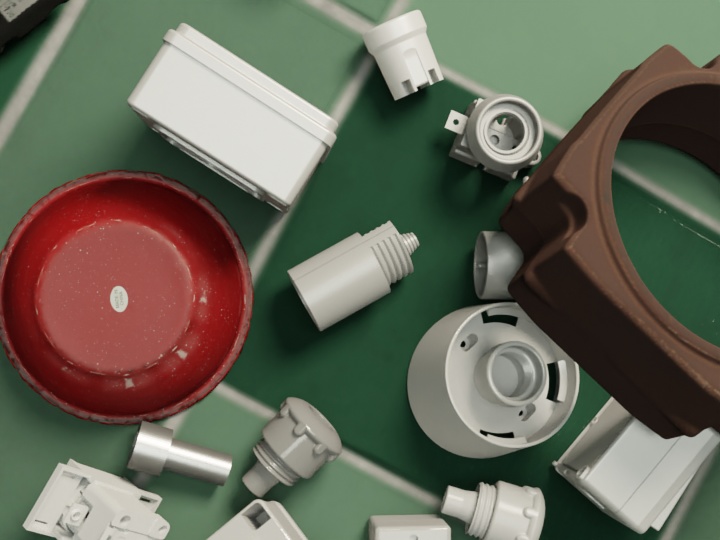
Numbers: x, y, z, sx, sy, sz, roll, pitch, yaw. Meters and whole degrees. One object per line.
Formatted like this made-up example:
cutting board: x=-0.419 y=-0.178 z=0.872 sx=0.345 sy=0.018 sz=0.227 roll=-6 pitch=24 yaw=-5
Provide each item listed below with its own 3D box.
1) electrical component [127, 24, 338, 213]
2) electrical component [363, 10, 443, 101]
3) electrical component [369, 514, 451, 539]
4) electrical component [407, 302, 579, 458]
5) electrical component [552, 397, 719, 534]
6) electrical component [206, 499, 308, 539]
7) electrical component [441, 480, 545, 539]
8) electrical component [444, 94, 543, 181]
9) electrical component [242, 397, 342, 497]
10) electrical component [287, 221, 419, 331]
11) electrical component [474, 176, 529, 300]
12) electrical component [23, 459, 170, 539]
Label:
electrical component: x=-0.073 y=-0.085 z=0.636 sx=0.109 sy=0.109 sz=0.056 roll=32 pitch=88 yaw=-4
electrical component: x=0.029 y=-0.136 z=0.683 sx=0.040 sy=0.040 sz=0.046 roll=-25 pitch=98 yaw=-6
electrical component: x=0.033 y=0.189 z=0.655 sx=0.047 sy=0.077 sz=0.065 roll=0 pitch=88 yaw=-6
electrical component: x=0.086 y=0.069 z=0.683 sx=0.099 sy=0.064 sz=0.099 roll=3 pitch=79 yaw=-16
electrical component: x=0.181 y=0.112 z=0.680 sx=0.061 sy=0.062 sz=0.096 roll=42 pitch=85 yaw=-3
electrical component: x=-0.064 y=0.211 z=0.638 sx=0.109 sy=0.056 sz=0.108 roll=-39 pitch=72 yaw=-4
electrical component: x=0.083 y=0.153 z=0.679 sx=0.062 sy=0.048 sz=0.048 roll=17 pitch=87 yaw=2
electrical component: x=0.088 y=-0.084 z=0.679 sx=0.066 sy=0.055 sz=0.048 roll=22 pitch=86 yaw=-5
electrical component: x=-0.046 y=0.113 z=0.667 sx=0.062 sy=0.048 sz=0.048 roll=-45 pitch=93 yaw=2
electrical component: x=0.000 y=0.000 z=0.674 sx=0.081 sy=0.043 sz=0.043 roll=-29 pitch=92 yaw=-6
electrical component: x=0.115 y=-0.020 z=0.686 sx=0.077 sy=0.043 sz=0.079 roll=2 pitch=88 yaw=-6
electrical component: x=-0.151 y=0.149 z=0.637 sx=0.081 sy=0.064 sz=0.042 roll=33 pitch=84 yaw=-46
